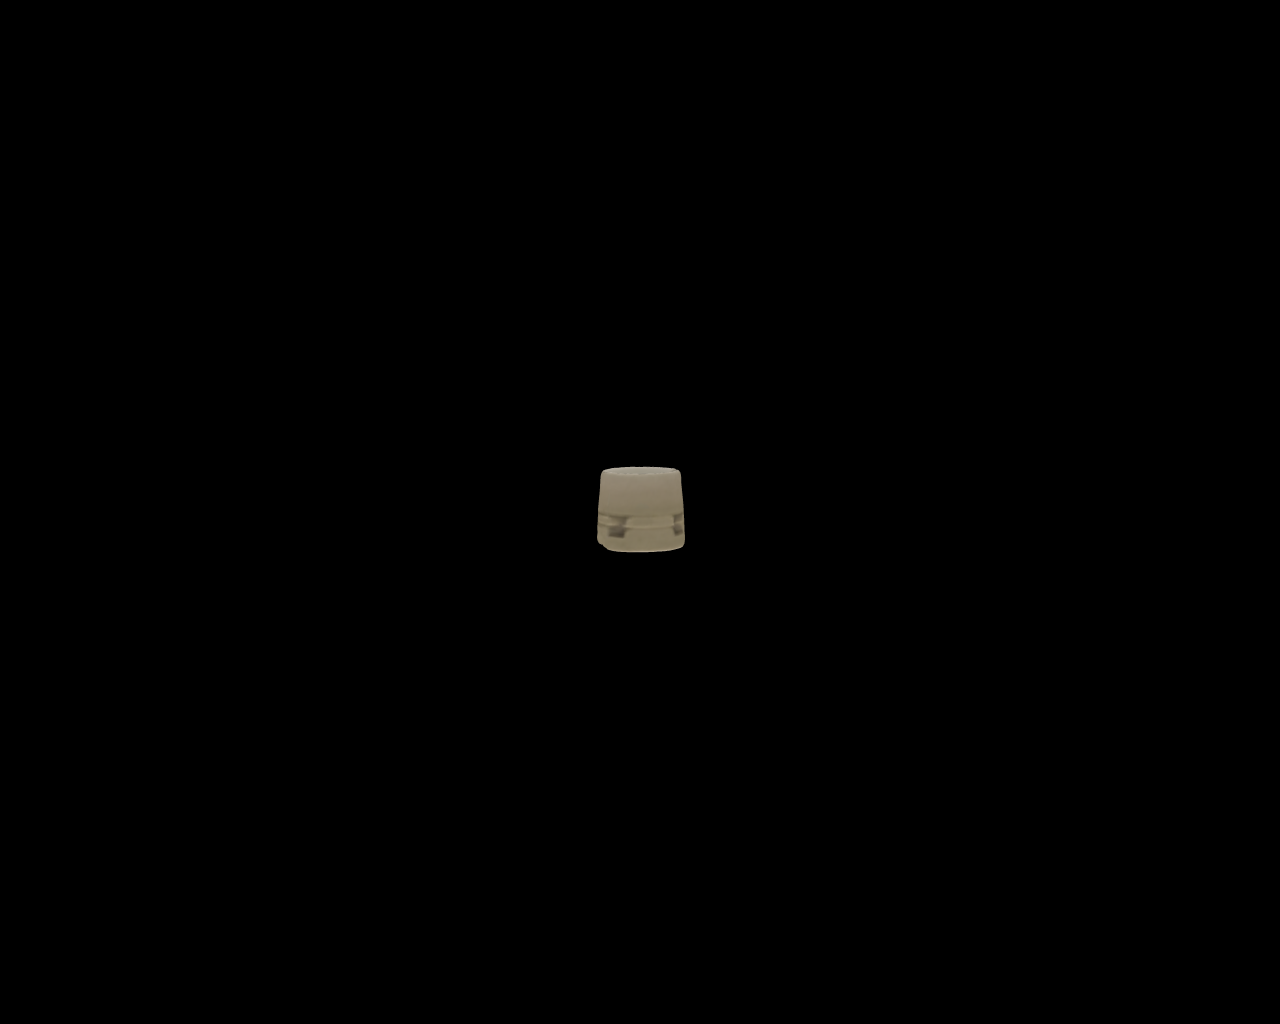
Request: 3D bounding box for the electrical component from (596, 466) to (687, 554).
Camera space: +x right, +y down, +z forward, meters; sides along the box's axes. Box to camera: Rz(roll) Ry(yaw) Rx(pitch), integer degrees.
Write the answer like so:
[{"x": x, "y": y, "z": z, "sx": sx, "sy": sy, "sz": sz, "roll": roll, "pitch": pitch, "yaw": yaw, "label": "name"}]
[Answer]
[{"x": 0.001, "y": -0.003, "z": 0.650, "sx": 0.055, "sy": 0.047, "sz": 0.055, "roll": 0, "pitch": 8, "yaw": 0, "label": "electrical component"}]
